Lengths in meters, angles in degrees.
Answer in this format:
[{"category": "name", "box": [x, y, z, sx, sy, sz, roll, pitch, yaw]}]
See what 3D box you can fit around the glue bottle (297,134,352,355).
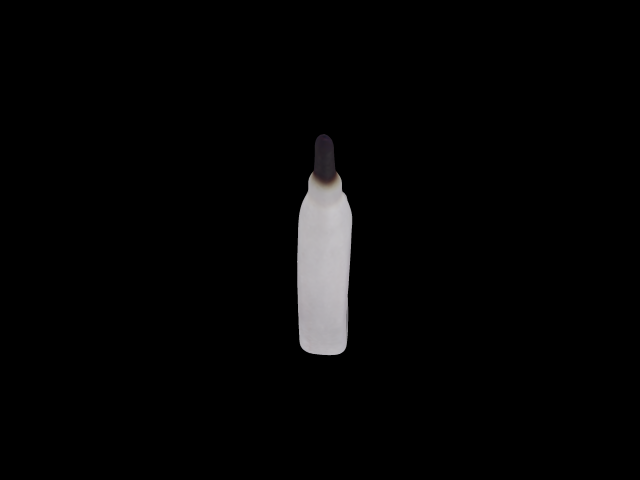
[{"category": "glue bottle", "box": [0.004, 0.001, 0.400, 0.037, 0.173, 0.078, 2, 43, 3]}]
